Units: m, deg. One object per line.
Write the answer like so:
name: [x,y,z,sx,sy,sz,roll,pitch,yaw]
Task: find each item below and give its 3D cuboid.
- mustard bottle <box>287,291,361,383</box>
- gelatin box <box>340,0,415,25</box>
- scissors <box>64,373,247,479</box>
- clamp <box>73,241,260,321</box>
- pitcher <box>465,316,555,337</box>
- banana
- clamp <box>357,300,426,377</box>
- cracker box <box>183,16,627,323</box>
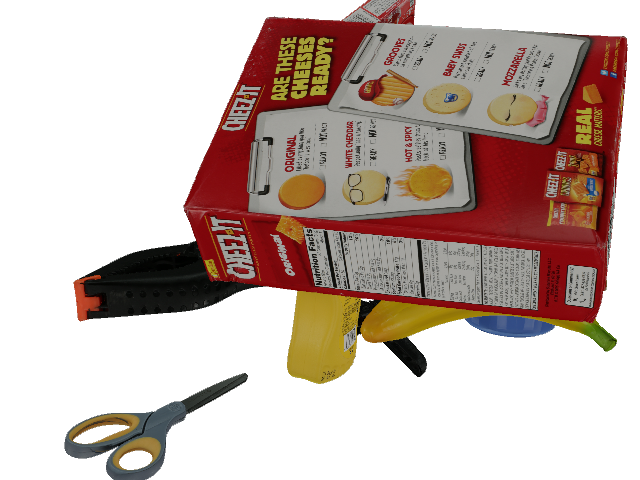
mustard bottle: [0.011,0.028,0.977,0.058,0.192,0.096,14,21,19]
gelatin box: [0.049,-0.180,0.966,0.030,0.073,0.089,34,59,25]
scissors: [-0.129,0.168,0.965,0.201,0.016,0.096,-11,33,-33]
clamp: [-0.067,0.020,0.740,0.209,0.036,0.165,-17,19,-41]
pitcher: [0.221,-0.017,1.196,0.149,0.243,0.145,-7,17,-34]
banana: [0.123,0.048,0.800,0.197,0.037,0.069,2,35,-11]
clamp: [0.061,0.091,1.189,0.120,0.171,0.039,7,-43,3]
cracker box: [0.054,-0.044,0.592,0.214,0.164,0.072,5,-41,15]
